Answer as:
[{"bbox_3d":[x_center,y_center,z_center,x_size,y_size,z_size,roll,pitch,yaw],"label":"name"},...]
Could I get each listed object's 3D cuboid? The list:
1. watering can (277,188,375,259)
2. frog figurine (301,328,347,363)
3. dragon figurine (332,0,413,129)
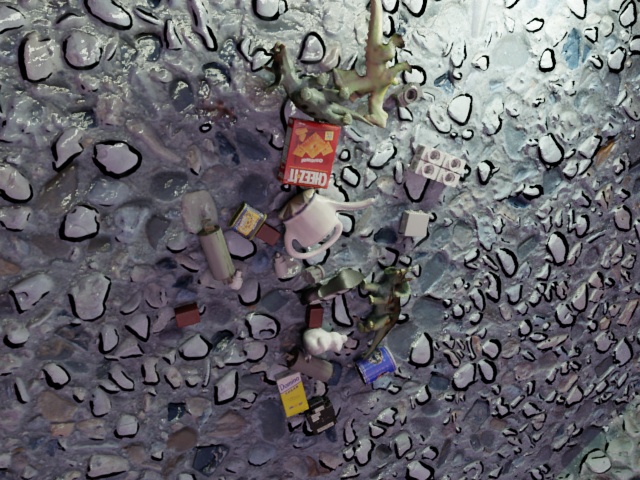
[{"bbox_3d":[0.005,-0.088,1.753,0.348,0.221,0.105,-41,26,-2],"label":"watering can"},{"bbox_3d":[0.015,0.366,1.884,0.159,0.123,0.137,-22,-3,8],"label":"frog figurine"},{"bbox_3d":[0.150,-0.551,1.639,0.244,0.403,0.123,-32,26,-12],"label":"dragon figurine"}]
